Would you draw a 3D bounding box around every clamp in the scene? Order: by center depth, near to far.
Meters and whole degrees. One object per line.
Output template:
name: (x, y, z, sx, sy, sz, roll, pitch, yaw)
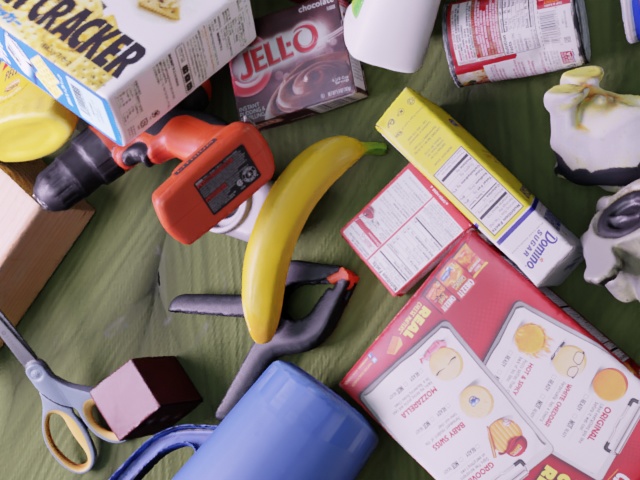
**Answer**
clamp: (-0.050, 0.063, 0.916, 0.171, 0.039, 0.120, -38, 77, 9)

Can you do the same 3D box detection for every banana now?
banana: (-0.019, -0.012, 0.869, 0.069, 0.037, 0.198, 33, 87, -16)

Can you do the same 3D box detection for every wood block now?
wood block: (-0.317, 0.025, 0.998, 0.090, 0.090, 0.206, 41, 102, 18)

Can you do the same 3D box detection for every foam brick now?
foam brick: (-0.150, 0.137, 0.933, 0.053, 0.078, 0.051, -39, 73, 16)

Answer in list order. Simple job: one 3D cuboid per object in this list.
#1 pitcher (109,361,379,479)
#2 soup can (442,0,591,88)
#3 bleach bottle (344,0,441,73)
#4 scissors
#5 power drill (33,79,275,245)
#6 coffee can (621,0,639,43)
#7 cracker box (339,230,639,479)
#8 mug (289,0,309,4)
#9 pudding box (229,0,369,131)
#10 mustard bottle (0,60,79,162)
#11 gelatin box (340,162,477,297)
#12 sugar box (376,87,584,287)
pitcher: (-0.073, 0.213, 0.842, 0.149, 0.145, 0.242, 41, 80, -20)
soup can: (0.152, -0.160, 0.825, 0.102, 0.068, 0.068, -8, 85, 21)
bleach bottle: (0.083, -0.256, 0.789, 0.068, 0.102, 0.251, 14, 122, -7)
scissors: (-0.233, 0.119, 0.961, 0.096, 0.016, 0.202, -15, 107, 8)
power drill: (-0.137, -0.065, 0.880, 0.184, 0.057, 0.188, -42, 41, -11)
coffee can: (0.288, -0.197, 0.752, 0.140, 0.102, 0.103, -2, 87, 22)
cracker box: (0.147, 0.122, 0.815, 0.214, 0.072, 0.164, 43, 104, 17)
mug: (-0.033, -0.247, 0.897, 0.117, 0.081, 0.093, 4, 89, 22)
pudding box: (-0.021, -0.150, 0.911, 0.114, 0.039, 0.090, -14, 82, 20)
mustard bottle: (-0.249, -0.166, 0.968, 0.096, 0.058, 0.191, -18, 51, 31)
gelatin box: (0.072, -0.008, 0.873, 0.089, 0.030, 0.073, -44, 74, 14)
sugar box: (0.126, -0.039, 0.818, 0.176, 0.093, 0.048, 44, 104, 17)
